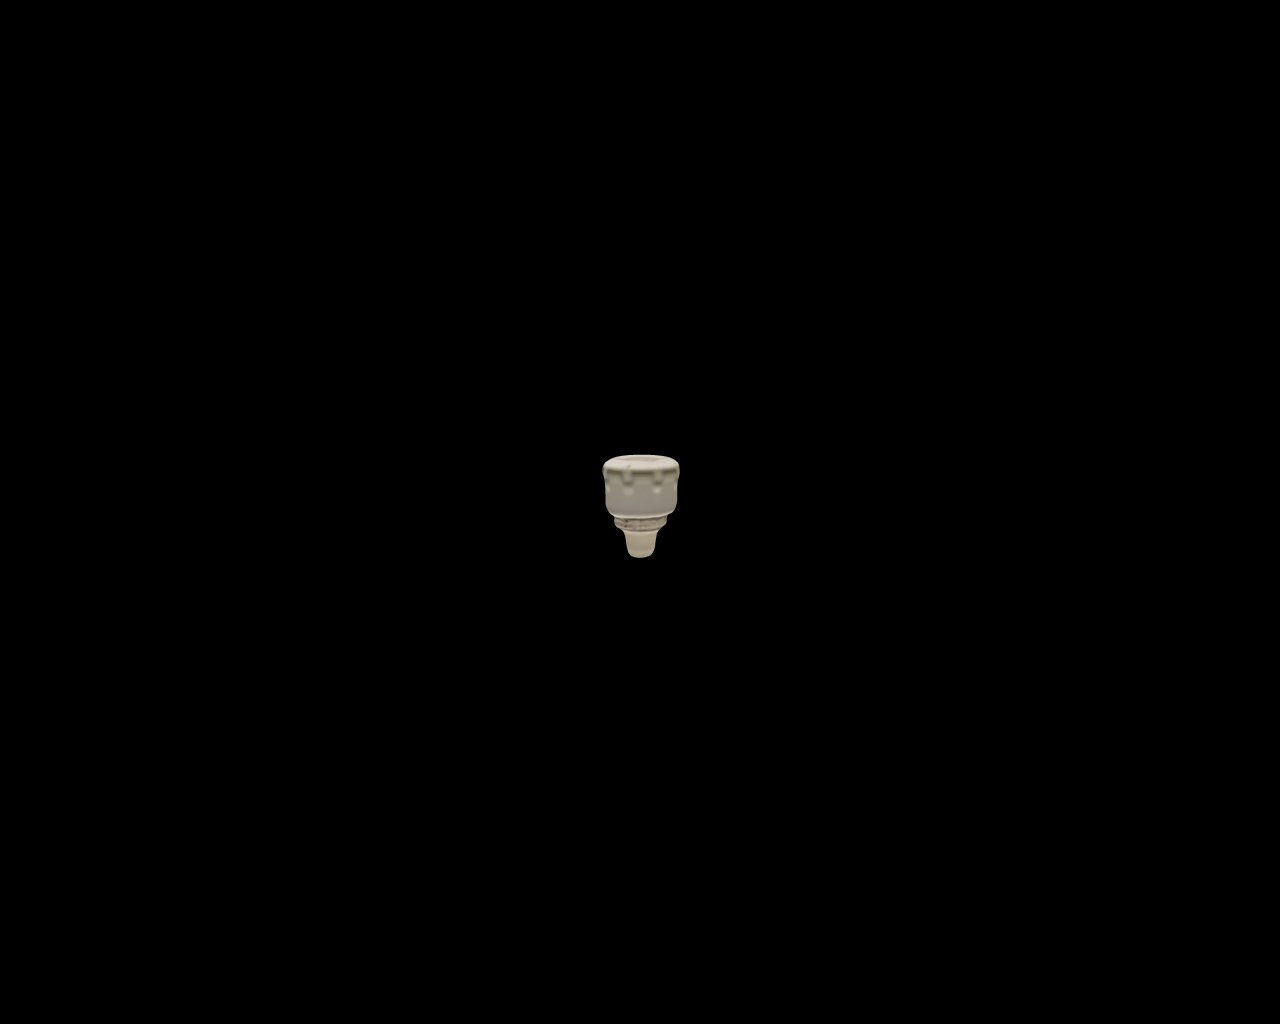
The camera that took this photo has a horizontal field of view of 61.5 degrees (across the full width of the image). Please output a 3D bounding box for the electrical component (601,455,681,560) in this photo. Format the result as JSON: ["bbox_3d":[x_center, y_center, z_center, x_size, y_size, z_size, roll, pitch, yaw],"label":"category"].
[{"bbox_3d":[0.001,-0.003,0.650,0.048,0.062,0.048,0,9,0],"label":"electrical component"}]
